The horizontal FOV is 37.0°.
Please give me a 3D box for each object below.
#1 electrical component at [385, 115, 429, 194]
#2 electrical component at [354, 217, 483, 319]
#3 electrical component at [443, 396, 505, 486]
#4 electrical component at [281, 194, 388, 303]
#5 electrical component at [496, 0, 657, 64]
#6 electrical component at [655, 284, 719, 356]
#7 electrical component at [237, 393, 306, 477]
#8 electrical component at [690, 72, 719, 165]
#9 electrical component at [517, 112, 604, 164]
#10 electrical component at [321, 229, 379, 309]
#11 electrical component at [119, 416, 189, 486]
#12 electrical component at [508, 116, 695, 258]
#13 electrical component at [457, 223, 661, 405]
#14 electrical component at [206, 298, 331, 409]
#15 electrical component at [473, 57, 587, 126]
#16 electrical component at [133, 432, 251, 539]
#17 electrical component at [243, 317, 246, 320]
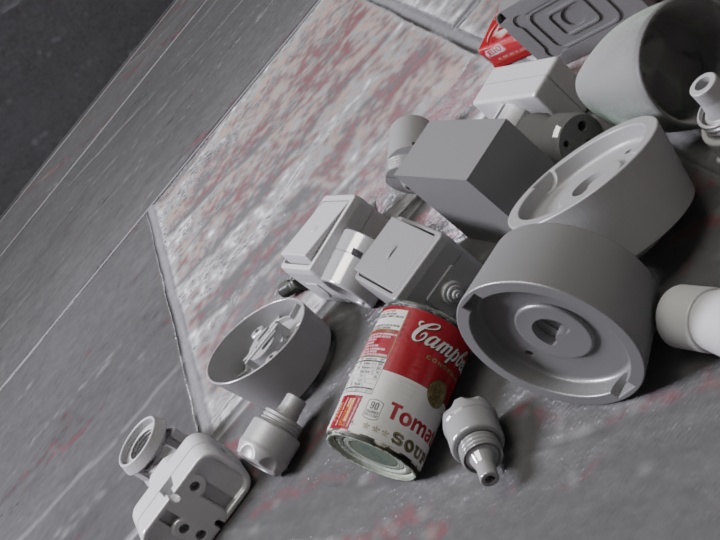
[{"bbox_3d":[0.045,-0.097,0.952,0.043,0.043,0.081,-37,29,31],"label":"electrical component"},{"bbox_3d":[0.045,0.003,0.797,0.061,0.061,0.096,-54,25,-3],"label":"electrical component"},{"bbox_3d":[0.071,0.105,0.649,0.035,0.035,0.061,-44,28,18],"label":"electrical component"},{"bbox_3d":[-0.018,-0.027,0.946,0.096,0.061,0.062,-59,25,-14],"label":"electrical component"},{"bbox_3d":[0.174,-0.220,0.853,0.113,0.078,0.057,-21,43,49],"label":"electrical component"},{"bbox_3d":[0.184,0.026,0.553,0.044,0.044,0.065,-57,20,-10],"label":"electrical component"},{"bbox_3d":[-0.065,0.127,0.846,0.062,0.043,0.043,-58,25,-17],"label":"electrical component"},{"bbox_3d":[0.216,-0.088,0.622,0.048,0.062,0.048,-40,28,26],"label":"electrical component"},{"bbox_3d":[0.143,-0.091,0.774,0.045,0.045,0.055,-57,25,-9],"label":"electrical component"},{"bbox_3d":[0.000,0.000,0.890,0.047,0.055,0.055,-61,26,-9],"label":"electrical component"},{"bbox_3d":[-0.179,0.168,0.971,0.078,0.057,0.058,-17,42,52],"label":"electrical component"},{"bbox_3d":[0.152,-0.037,0.657,0.108,0.060,0.108,-37,11,9],"label":"electrical component"},{"bbox_3d":[0.116,0.020,0.605,0.108,0.108,0.060,-18,35,51],"label":"electrical component"},{"bbox_3d":[-0.074,0.069,0.912,0.099,0.064,0.099,-40,28,26],"label":"electrical component"},{"bbox_3d":[0.125,-0.118,0.837,0.075,0.047,0.083,-58,25,-13],"label":"electrical component"},{"bbox_3d":[-0.140,0.186,0.883,0.095,0.054,0.059,-53,25,-2],"label":"electrical component"},{"bbox_3d":[-0.099,0.072,0.983,0.046,0.040,0.040,-60,25,-1],"label":"electrical component"}]
